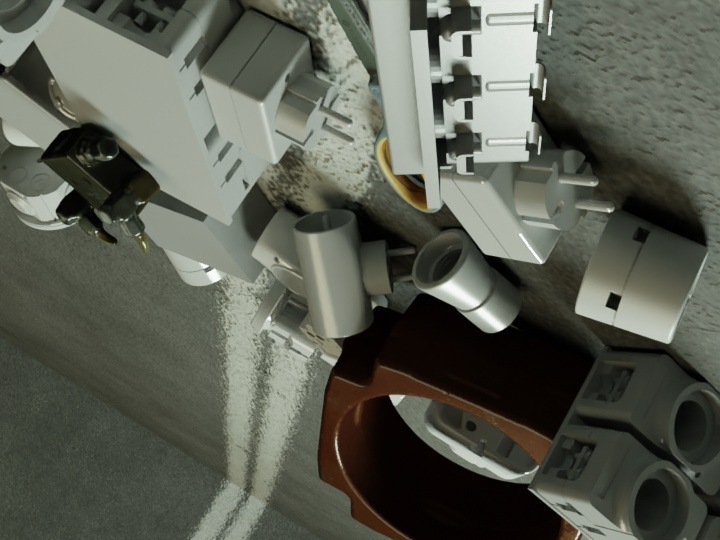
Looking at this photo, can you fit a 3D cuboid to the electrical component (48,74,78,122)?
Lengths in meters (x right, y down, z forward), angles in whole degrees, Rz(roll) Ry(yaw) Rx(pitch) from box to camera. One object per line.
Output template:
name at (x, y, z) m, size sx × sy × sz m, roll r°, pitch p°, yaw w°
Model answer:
electrical component at (-0.177, -0.128, 0.709) m, size 0.048 × 0.048 × 0.062 m, roll 37°, pitch 154°, yaw -14°

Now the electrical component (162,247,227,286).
electrical component at (-0.135, -0.022, 0.891) m, size 0.055 × 0.055 × 0.047 m, roll 20°, pitch 154°, yaw 32°

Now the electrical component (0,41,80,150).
electrical component at (-0.216, -0.119, 0.783) m, size 0.100 × 0.048 × 0.100 m, roll 38°, pitch 161°, yaw -17°

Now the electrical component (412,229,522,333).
electrical component at (0.069, 0.010, 0.665) m, size 0.065 × 0.044 × 0.044 m, roll 38°, pitch 161°, yaw -32°

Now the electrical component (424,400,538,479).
electrical component at (0.104, 0.127, 0.882) m, size 0.095 × 0.053 × 0.059 m, roll 32°, pitch 161°, yaw 1°

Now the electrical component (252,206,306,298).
electrical component at (-0.038, -0.003, 0.797) m, size 0.077 × 0.044 × 0.079 m, roll 32°, pitch 162°, yaw 0°

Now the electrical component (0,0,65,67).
electrical component at (-0.157, -0.179, 0.448) m, size 0.060 × 0.105 × 0.186 m, roll 30°, pitch 161°, yaw 9°

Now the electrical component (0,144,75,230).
electrical component at (-0.265, -0.079, 0.917) m, size 0.080 × 0.080 × 0.051 m, roll 26°, pitch 156°, yaw 19°

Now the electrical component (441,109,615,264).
electrical component at (0.084, -0.039, 0.507) m, size 0.077 × 0.047 × 0.065 m, roll 12°, pitch 153°, yaw 46°

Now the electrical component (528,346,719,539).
electrical component at (0.208, 0.146, 0.680) m, size 0.186 × 0.105 × 0.060 m, roll 41°, pitch 160°, yaw -24°

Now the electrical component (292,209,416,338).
electrical component at (0.000, 0.000, 0.724) m, size 0.079 × 0.043 × 0.077 m, roll -7°, pitch 112°, yaw 7°

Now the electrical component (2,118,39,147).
electrical component at (-0.247, -0.114, 0.860) m, size 0.065 × 0.044 × 0.044 m, roll 18°, pitch 157°, yaw 25°

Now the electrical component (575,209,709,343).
electrical component at (0.137, 0.004, 0.521) m, size 0.047 × 0.055 × 0.055 m, roll 23°, pitch 159°, yaw 18°

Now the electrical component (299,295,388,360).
electrical component at (-0.010, 0.038, 0.835) m, size 0.048 × 0.055 × 0.066 m, roll 17°, pitch 156°, yaw 39°

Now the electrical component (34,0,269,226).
electrical component at (-0.118, -0.113, 0.625) m, size 0.105 × 0.060 × 0.186 m, roll 28°, pitch 161°, yaw 14°

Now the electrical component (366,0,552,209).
electrical component at (0.040, -0.088, 0.419) m, size 0.063 × 0.078 × 0.121 m, roll -1°, pitch 155°, yaw 6°

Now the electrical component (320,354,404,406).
electrical component at (0.013, 0.073, 0.904) m, size 0.077 × 0.044 × 0.079 m, roll 34°, pitch 161°, yaw -2°

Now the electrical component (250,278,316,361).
electrical component at (-0.055, 0.038, 0.908) m, size 0.057 × 0.058 × 0.078 m, roll 30°, pitch 162°, yaw -2°

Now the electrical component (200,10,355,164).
electrical component at (-0.036, -0.089, 0.574) m, size 0.077 × 0.047 × 0.065 m, roll 28°, pitch 161°, yaw 14°
